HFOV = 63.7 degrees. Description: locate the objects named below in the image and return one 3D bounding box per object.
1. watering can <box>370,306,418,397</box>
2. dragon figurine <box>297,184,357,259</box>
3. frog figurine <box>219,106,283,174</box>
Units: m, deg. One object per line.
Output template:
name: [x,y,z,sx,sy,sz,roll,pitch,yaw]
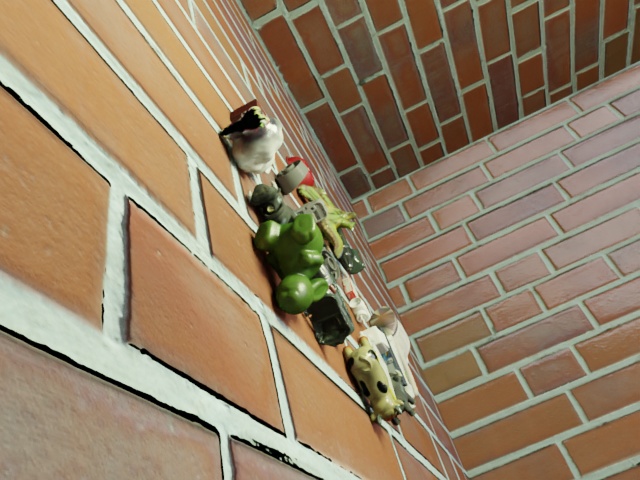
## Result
watering can: [0.282,0.393,1.919,0.220,0.103,0.355,58,9,-31]
dragon figurine: [0.005,-0.089,1.762,0.242,0.121,0.416,42,16,-7]
frog figurine: [-0.131,-0.196,1.131,0.156,0.123,0.140,69,35,-45]
